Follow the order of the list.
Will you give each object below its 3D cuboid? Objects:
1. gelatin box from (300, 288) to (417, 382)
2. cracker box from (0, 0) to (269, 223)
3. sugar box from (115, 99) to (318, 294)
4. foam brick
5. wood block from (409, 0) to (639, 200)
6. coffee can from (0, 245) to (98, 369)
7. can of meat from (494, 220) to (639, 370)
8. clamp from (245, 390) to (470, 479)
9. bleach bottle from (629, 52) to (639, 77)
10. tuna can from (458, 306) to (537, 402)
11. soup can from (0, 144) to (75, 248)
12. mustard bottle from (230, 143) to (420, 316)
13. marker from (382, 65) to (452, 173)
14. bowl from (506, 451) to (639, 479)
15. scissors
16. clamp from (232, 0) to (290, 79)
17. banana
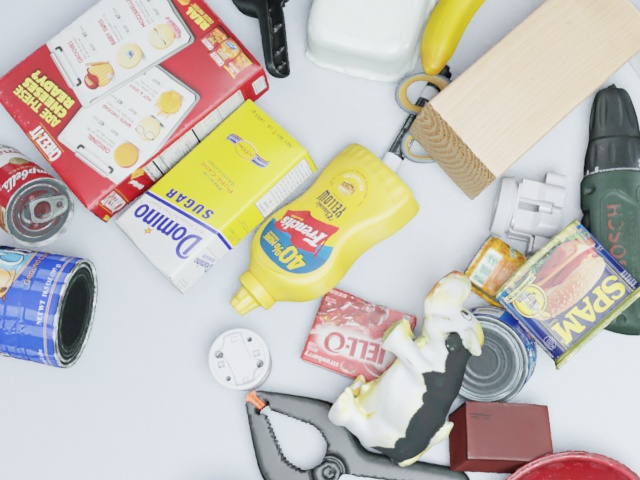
[{"bbox_3d":[0.036,0.092,0.983,0.089,0.030,0.073,20,80,9],"label":"gelatin box"},{"bbox_3d":[-0.181,-0.147,1.037,0.213,0.072,0.164,-40,76,-4],"label":"cracker box"},{"bbox_3d":[-0.099,-0.042,1.009,0.176,0.048,0.093,-43,61,-8],"label":"sugar box"},{"bbox_3d":[0.157,0.173,0.932,0.078,0.051,0.053,5,66,-8],"label":"foam brick"},{"bbox_3d":[0.191,-0.143,0.971,0.206,0.090,0.091,-41,86,-12],"label":"wood block"},{"bbox_3d":[-0.289,0.056,0.982,0.140,0.103,0.103,10,78,7],"label":"coffee can"},{"bbox_3d":[0.211,0.046,0.907,0.102,0.057,0.084,-42,76,2],"label":"can of meat"},{"bbox_3d":[0.006,0.219,0.953,0.210,0.036,0.164,36,82,8],"label":"clamp"},{"bbox_3d":[0.420,-0.215,1.006,0.250,0.068,0.102,-29,76,-5],"label":"bleach bottle"},{"bbox_3d":[0.147,0.104,0.950,0.086,0.033,0.086,4,101,22],"label":"tuna can"},{"bbox_3d":[-0.284,-0.043,1.002,0.068,0.068,0.102,-51,46,-7],"label":"soup can"},{"bbox_3d":[-0.007,0.001,0.989,0.191,0.058,0.096,-42,55,-4],"label":"mustard bottle"},{"bbox_3d":[0.094,-0.118,1.033,0.020,0.020,0.121,28,81,10],"label":"marker"},{"bbox_3d":[0.215,0.261,0.887,0.162,0.055,0.162,0,99,-3],"label":"bowl"},{"bbox_3d":[0.158,-0.142,1.022,0.201,0.016,0.096,-29,86,-8],"label":"scissors"},{"bbox_3d":[-0.047,-0.233,1.033,0.120,0.039,0.172,-55,46,5],"label":"clamp"},{"bbox_3d":[0.152,-0.238,1.034,0.197,0.070,0.037,-47,120,-8],"label":"banana"}]
